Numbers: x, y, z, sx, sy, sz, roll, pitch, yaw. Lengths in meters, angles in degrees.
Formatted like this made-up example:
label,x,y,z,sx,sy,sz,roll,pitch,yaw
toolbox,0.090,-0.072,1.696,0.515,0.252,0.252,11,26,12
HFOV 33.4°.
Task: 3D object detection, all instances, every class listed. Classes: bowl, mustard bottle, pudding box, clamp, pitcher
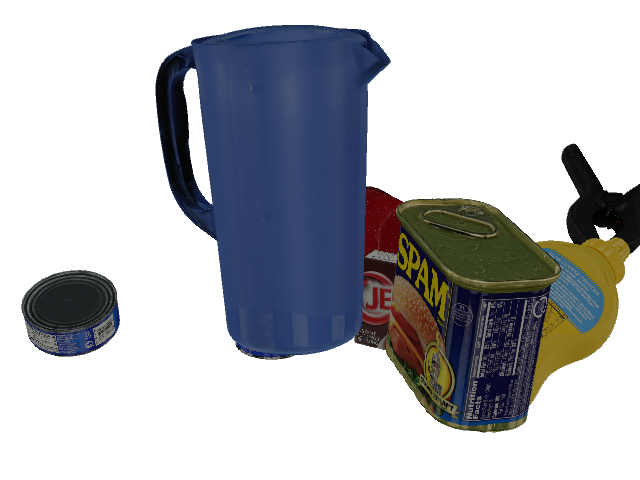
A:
label,x,y,z,sx,sy,sz,roll,pitch,yaw
bowl,0.079,0.013,1.231,0.161,0.162,0.055,0,-7,-43
mustard bottle,0.164,0.053,0.800,0.191,0.096,0.058,-34,-29,-24
pudding box,0.092,0.064,1.031,0.114,0.090,0.039,10,19,21
clamp,0.292,-0.039,1.113,0.120,0.039,0.171,18,45,21
pitcher,-0.035,-0.042,0.821,0.144,0.243,0.149,-9,17,-23

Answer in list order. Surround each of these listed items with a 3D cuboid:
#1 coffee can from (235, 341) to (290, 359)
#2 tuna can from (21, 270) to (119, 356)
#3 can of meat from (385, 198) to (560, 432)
label,x,y,z,sx,sy,sz,roll,pitch,yaw
coffee can,-0.070,0.084,1.522,0.103,0.140,0.103,2,22,-1
tuna can,-0.228,0.067,0.978,0.086,0.034,0.086,0,37,0
can of meat,0.072,0.036,0.538,0.057,0.084,0.102,-2,24,-16
